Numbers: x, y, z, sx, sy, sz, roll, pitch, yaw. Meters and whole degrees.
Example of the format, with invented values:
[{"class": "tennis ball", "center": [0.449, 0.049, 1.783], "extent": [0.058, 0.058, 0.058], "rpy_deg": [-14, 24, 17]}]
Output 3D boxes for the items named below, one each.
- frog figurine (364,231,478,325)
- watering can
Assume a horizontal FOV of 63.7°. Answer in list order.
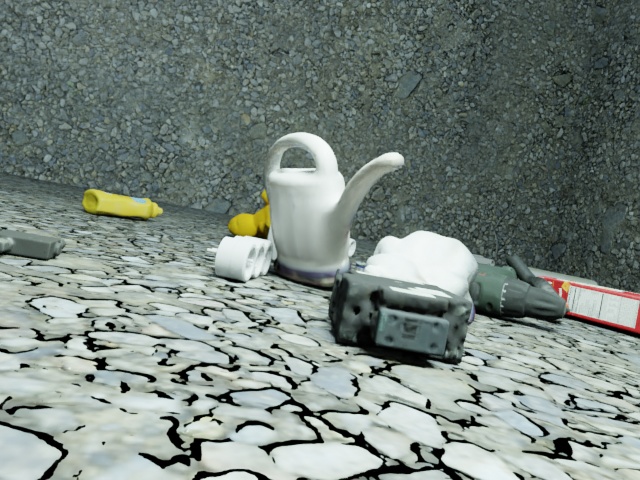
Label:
[{"class": "frog figurine", "center": [0.109, 0.038, 0.620], "extent": [0.158, 0.122, 0.139], "rpy_deg": [24, 12, -40]}, {"class": "watering can", "center": [0.002, -0.036, 0.723], "extent": [0.104, 0.222, 0.350], "rpy_deg": [-13, 16, -27]}]
